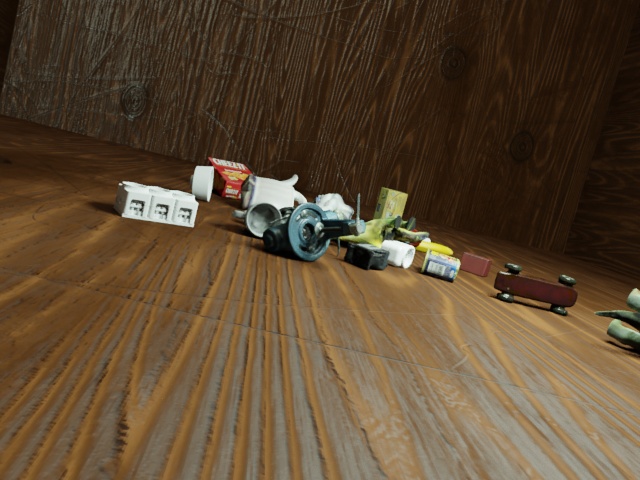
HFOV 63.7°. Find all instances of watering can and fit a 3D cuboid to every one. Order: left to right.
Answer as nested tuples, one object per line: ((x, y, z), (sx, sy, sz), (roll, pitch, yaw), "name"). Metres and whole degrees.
((-0.153, -0.156, 1.704), (0.224, 0.102, 0.355), (14, 27, -15), "watering can")

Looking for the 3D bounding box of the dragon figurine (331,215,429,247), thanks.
((0.131, -0.022, 1.450), (0.243, 0.122, 0.410), (10, 3, 31), "dragon figurine")

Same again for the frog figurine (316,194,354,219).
((0.005, -0.078, 1.548), (0.160, 0.124, 0.135), (-2, -17, -37), "frog figurine")
